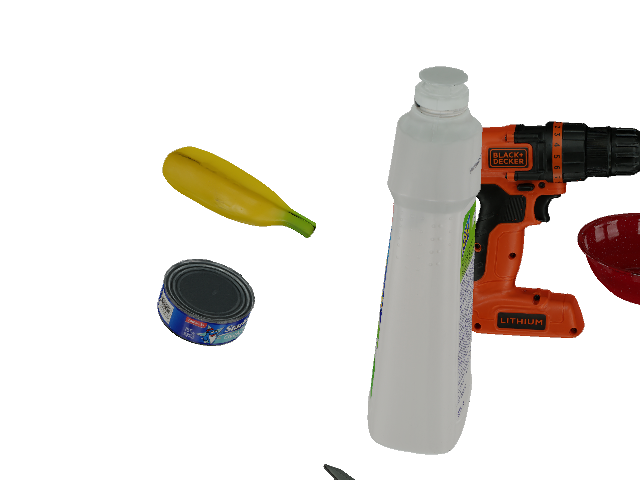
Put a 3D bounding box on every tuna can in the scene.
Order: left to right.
[{"bbox_3d":[-0.106,0.057,0.982,0.086,0.034,0.086,15,34,-11],"label":"tuna can"}]

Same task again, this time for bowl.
[{"bbox_3d":[0.359,0.026,1.157,0.162,0.055,0.162,-1,26,0],"label":"bowl"}]

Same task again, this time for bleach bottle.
[{"bbox_3d":[0.070,0.010,0.675,0.068,0.251,0.102,7,31,10],"label":"bleach bottle"}]

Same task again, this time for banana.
[{"bbox_3d":[-0.082,-0.041,0.806,0.069,0.037,0.198,43,-9,-36],"label":"banana"}]

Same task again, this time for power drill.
[{"bbox_3d":[0.194,-0.011,0.937,0.185,0.188,0.057,1,13,17],"label":"power drill"}]

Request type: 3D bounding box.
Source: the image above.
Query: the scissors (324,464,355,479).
[{"bbox_3d":[0.083,0.160,0.520,0.096,0.016,0.202,-2,23,-23],"label":"scissors"}]
